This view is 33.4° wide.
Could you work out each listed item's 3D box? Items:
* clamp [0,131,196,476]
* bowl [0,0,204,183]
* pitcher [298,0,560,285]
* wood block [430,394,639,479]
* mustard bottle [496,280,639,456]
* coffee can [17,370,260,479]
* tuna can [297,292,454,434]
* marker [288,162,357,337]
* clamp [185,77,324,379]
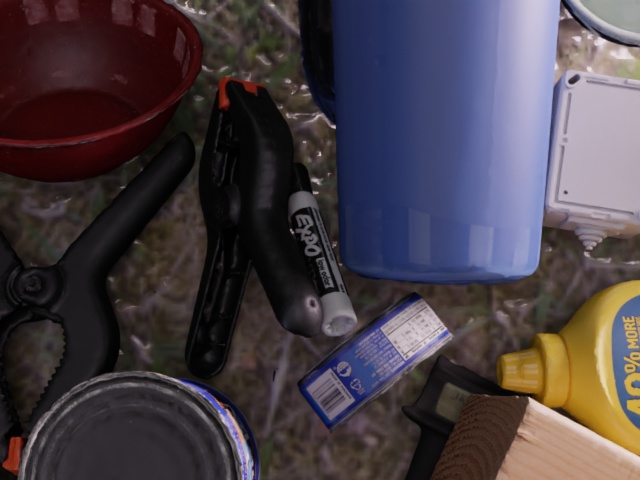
[{"bbox_3d":[-0.148,0.025,0.601,0.164,0.036,0.210,-6,69,-1],"label":"clamp"},{"bbox_3d":[-0.145,-0.082,0.599,0.162,0.055,0.162,0,42,-1],"label":"bowl"},{"bbox_3d":[0.059,-0.101,0.583,0.145,0.149,0.243,1,93,-2],"label":"pitcher"},{"bbox_3d":[0.159,0.166,0.543,0.206,0.090,0.091,29,78,-7],"label":"wood block"},{"bbox_3d":[0.193,0.070,0.588,0.191,0.058,0.096,-1,78,-3],"label":"mustard bottle"},{"bbox_3d":[-0.085,0.120,0.546,0.103,0.140,0.103,0,81,0],"label":"coffee can"},{"bbox_3d":[0.030,0.066,0.582,0.086,0.086,0.034,-38,82,-5],"label":"tuna can"},{"bbox_3d":[-0.004,0.001,0.586,0.020,0.020,0.121,-16,49,-2],"label":"marker"},{"bbox_3d":[-0.047,-0.006,0.602,0.039,0.120,0.171,16,55,-37],"label":"clamp"}]
